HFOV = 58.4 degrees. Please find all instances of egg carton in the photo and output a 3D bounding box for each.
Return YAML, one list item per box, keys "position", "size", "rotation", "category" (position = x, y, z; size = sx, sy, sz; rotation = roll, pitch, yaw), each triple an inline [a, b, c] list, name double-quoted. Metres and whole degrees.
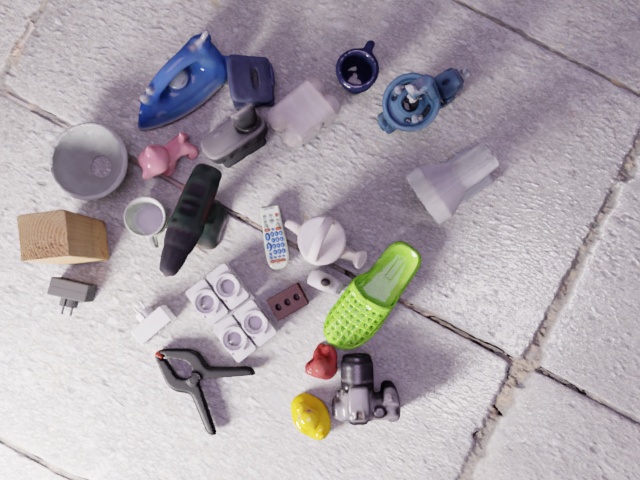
- position: [-0.034, -0.277, 1.249]
  size: [0.150, 0.069, 0.107]
  rotation: [-42, 87, -3]
  category: "egg carton"

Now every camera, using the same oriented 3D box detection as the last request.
- position: [0.095, 0.309, 1.196]
  size: [0.143, 0.101, 0.137]
  rotation: [-1, 86, 0]
  category: "camera"

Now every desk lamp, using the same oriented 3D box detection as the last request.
- position: [0.272, -0.123, 1.170]
  size: [0.203, 0.213, 0.118]
  rotation: [-34, 87, -2]
  category: "desk lamp"

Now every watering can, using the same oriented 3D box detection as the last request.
- position: [0.012, 0.002, 1.168]
  size: [0.173, 0.194, 0.101]
  rotation: [5, 86, 0]
  category: "watering can"

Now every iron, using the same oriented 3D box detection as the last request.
- position: [-0.308, -0.338, 1.214]
  size: [0.118, 0.141, 0.258]
  rotation: [45, 87, 3]
  category: "iron"

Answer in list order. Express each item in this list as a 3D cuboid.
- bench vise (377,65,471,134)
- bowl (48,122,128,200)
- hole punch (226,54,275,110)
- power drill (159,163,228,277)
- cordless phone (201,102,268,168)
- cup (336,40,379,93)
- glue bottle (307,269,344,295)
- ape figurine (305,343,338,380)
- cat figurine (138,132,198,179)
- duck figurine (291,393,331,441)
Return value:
- position: [0.214, -0.315, 1.178]
  size: [0.121, 0.219, 0.207]
  rotation: [42, 87, 2]
  category: "bench vise"
- position: [-0.486, -0.163, 1.234]
  size: [0.167, 0.074, 0.167]
  rotation: [0, 86, 0]
  category: "bowl"
- position: [-0.148, -0.347, 1.241]
  size: [0.101, 0.091, 0.109]
  rotation: [-7, 86, -1]
  category: "hole punch"
- position: [-0.250, -0.034, 1.161]
  size: [0.075, 0.208, 0.230]
  rotation: [17, 86, 1]
  category: "power drill"
- position: [-0.184, -0.228, 1.186]
  size: [0.147, 0.185, 0.094]
  rotation: [-38, 87, -3]
  category: "cordless phone"
- position: [0.084, -0.368, 1.243]
  size: [0.091, 0.095, 0.118]
  rotation: [26, 86, 1]
  category: "cup"
- position: [0.012, 0.087, 1.173]
  size: [0.078, 0.173, 0.037]
  rotation: [21, 86, 1]
  category: "glue bottle"
- position: [0.004, 0.262, 1.203]
  size: [0.078, 0.092, 0.076]
  rotation: [-24, 87, -2]
  category: "ape figurine"
- position: [-0.330, -0.183, 1.215]
  size: [0.128, 0.117, 0.067]
  rotation: [-40, 87, -3]
  category: "cat figurine"
- position: [-0.020, 0.376, 1.198]
  size: [0.077, 0.086, 0.104]
  rotation: [-36, 87, -2]
  category: "duck figurine"
